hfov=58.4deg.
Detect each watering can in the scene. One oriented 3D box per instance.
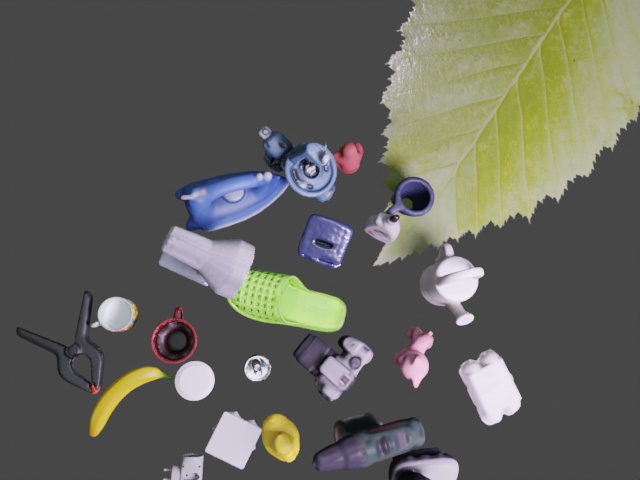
[{"bbox_3d":[0.295,0.094,1.246,0.101,0.194,0.173,-31,84,-11],"label":"watering can"}]

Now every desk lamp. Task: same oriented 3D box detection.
[{"bbox_3d":[-0.239,0.038,1.181,0.203,0.213,0.118,23,78,-2],"label":"desk lamp"}]

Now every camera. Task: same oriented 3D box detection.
[{"bbox_3d":[0.022,0.254,1.231,0.137,0.100,0.143,41,78,2],"label":"camera"}]

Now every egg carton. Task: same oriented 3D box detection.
[{"bbox_3d":[0.379,0.327,1.278,0.107,0.069,0.150,-25,84,-11],"label":"egg carton"}]

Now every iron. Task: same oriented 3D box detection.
[{"bbox_3d":[-0.184,-0.110,1.251,0.258,0.141,0.118,-20,83,-10],"label":"iron"}]

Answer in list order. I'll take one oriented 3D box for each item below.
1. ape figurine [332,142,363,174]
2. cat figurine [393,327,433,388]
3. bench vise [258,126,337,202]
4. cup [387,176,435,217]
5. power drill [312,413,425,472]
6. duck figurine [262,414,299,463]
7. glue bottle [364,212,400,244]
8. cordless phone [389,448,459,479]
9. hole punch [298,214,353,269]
[{"bbox_3d":[0.066,-0.198,1.323,0.078,0.092,0.076,-6,80,-8],"label":"ape figurine"},{"bbox_3d":[0.210,0.252,1.246,0.067,0.117,0.128,30,78,0],"label":"cat figurine"},{"bbox_3d":[-0.052,-0.172,1.238,0.207,0.219,0.121,22,78,-2],"label":"bench vise"},{"bbox_3d":[0.197,-0.083,1.317,0.118,0.095,0.091,-33,85,-11],"label":"cup"},{"bbox_3d":[0.088,0.408,1.156,0.230,0.208,0.075,-13,81,-9],"label":"power drill"},{"bbox_3d":[-0.081,0.417,1.196,0.077,0.086,0.104,-28,84,-11],"label":"duck figurine"},{"bbox_3d":[0.147,-0.034,1.262,0.078,0.173,0.037,25,78,-1],"label":"glue bottle"},{"bbox_3d":[0.223,0.489,1.170,0.147,0.185,0.094,-7,80,-8],"label":"cordless phone"},{"bbox_3d":[0.012,0.005,1.280,0.108,0.091,0.101,19,78,-3],"label":"hole punch"}]
